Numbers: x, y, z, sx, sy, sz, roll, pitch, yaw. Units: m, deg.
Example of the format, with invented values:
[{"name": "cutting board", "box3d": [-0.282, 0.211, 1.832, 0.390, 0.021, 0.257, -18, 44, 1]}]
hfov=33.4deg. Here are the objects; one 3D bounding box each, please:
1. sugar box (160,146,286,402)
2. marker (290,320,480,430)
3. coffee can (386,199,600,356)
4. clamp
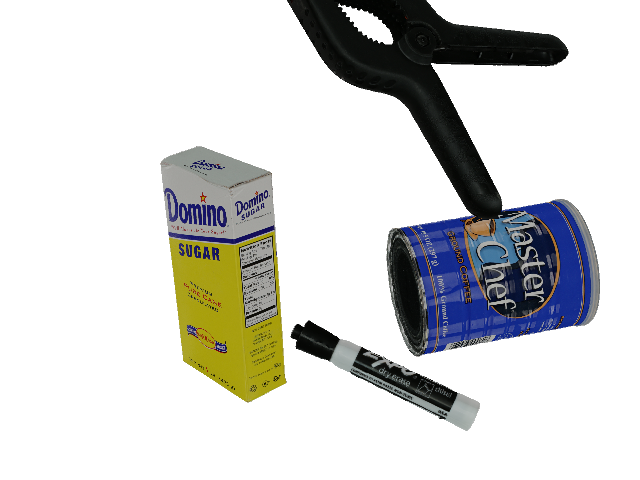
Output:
[{"name": "sugar box", "box3d": [-0.074, 0.025, 0.809, 0.048, 0.176, 0.093, -24, 30, -34]}, {"name": "marker", "box3d": [0.038, 0.080, 0.646, 0.121, 0.020, 0.020, 25, 3, 6]}, {"name": "coffee can", "box3d": [0.133, 0.029, 0.841, 0.140, 0.103, 0.103, -10, 1, -9]}, {"name": "clamp", "box3d": [0.063, -0.117, 0.720, 0.210, 0.164, 0.036, 26, -30, -11]}]
